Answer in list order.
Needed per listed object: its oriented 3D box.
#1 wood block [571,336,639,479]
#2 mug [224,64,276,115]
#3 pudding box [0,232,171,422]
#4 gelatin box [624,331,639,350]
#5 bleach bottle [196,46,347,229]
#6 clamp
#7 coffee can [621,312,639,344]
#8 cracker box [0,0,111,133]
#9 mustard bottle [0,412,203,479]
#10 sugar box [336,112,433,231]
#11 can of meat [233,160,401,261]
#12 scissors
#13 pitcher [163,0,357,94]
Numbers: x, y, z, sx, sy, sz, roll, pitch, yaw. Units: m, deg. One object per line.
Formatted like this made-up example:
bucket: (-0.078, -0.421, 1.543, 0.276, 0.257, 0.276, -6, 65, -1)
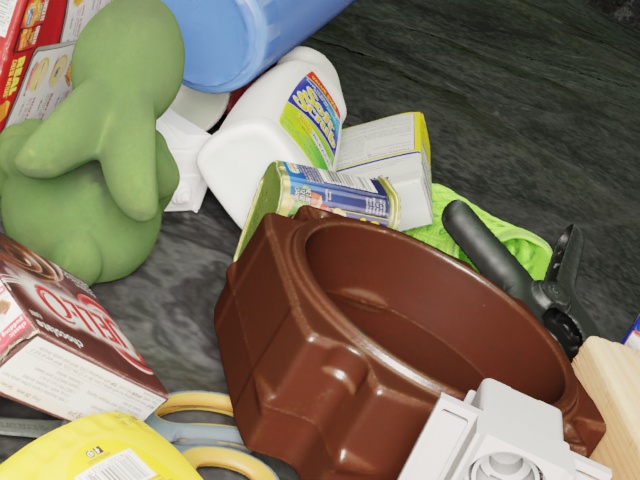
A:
wood block: (0.193, 0.153, 0.587, 0.090, 0.091, 0.206, 17, 25, -11)
mug: (-0.072, -0.173, 1.004, 0.093, 0.081, 0.117, 19, 29, 32)
pudding box: (-0.129, 0.041, 0.493, 0.090, 0.039, 0.113, 45, 2, 31)
gelatin box: (0.220, 0.108, 0.705, 0.073, 0.089, 0.030, 14, 26, -20)
bleach bottle: (-0.025, -0.097, 0.844, 0.102, 0.068, 0.250, 55, 23, -23)
clamp: (0.162, 0.042, 0.751, 0.120, 0.039, 0.171, -1, 54, -25)
coffee can: (0.278, 0.072, 0.767, 0.102, 0.140, 0.103, 19, 24, -9)
cracker box: (-0.211, -0.152, 0.771, 0.072, 0.164, 0.213, 26, 24, 1)
mustard bottle: (-0.046, 0.149, 0.424, 0.192, 0.058, 0.096, 34, 27, 23)
sugar box: (0.046, -0.053, 0.893, 0.093, 0.048, 0.176, -14, 25, 12)
can of meat: (-0.005, 0.001, 0.716, 0.083, 0.102, 0.057, 11, 26, -21)
scissors: (-0.101, 0.106, 0.516, 0.201, 0.016, 0.096, 1, 32, -39)
pitcher: (-0.056, -0.216, 0.881, 0.145, 0.149, 0.242, 49, 38, -9)
